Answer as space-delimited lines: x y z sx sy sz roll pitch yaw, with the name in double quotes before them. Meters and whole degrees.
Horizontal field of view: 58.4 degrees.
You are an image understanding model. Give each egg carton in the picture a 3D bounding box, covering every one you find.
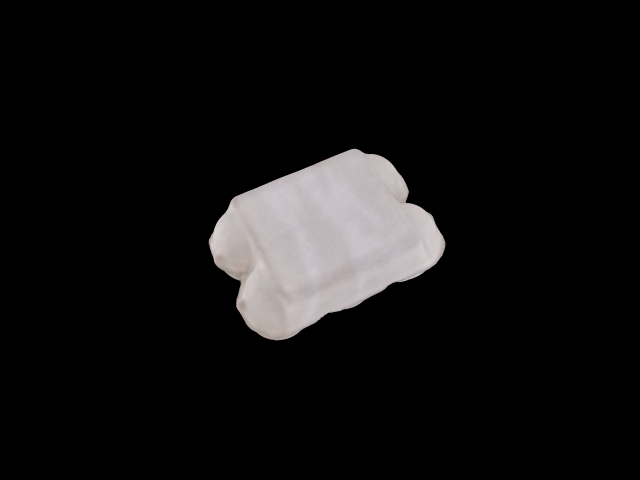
"egg carton" 0.004 0.001 0.400 0.150 0.069 0.107 -25 63 -14
